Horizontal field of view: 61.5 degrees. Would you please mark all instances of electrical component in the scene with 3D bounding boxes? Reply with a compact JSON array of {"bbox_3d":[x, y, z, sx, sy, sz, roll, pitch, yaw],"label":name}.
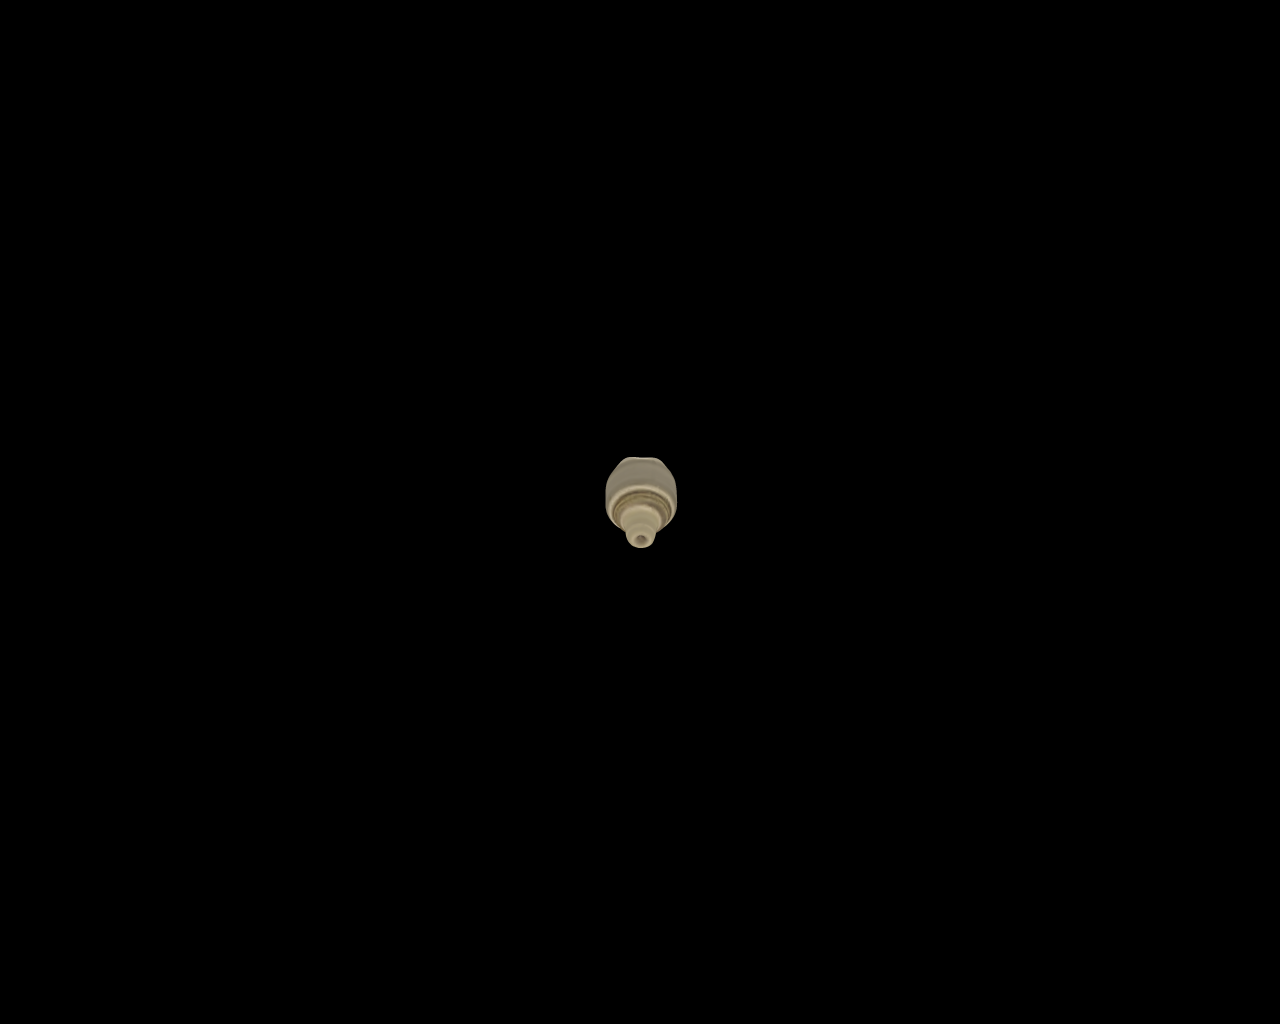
[{"bbox_3d":[0.001,-0.003,0.650,0.043,0.043,0.062,0,40,0],"label":"electrical component"}]
